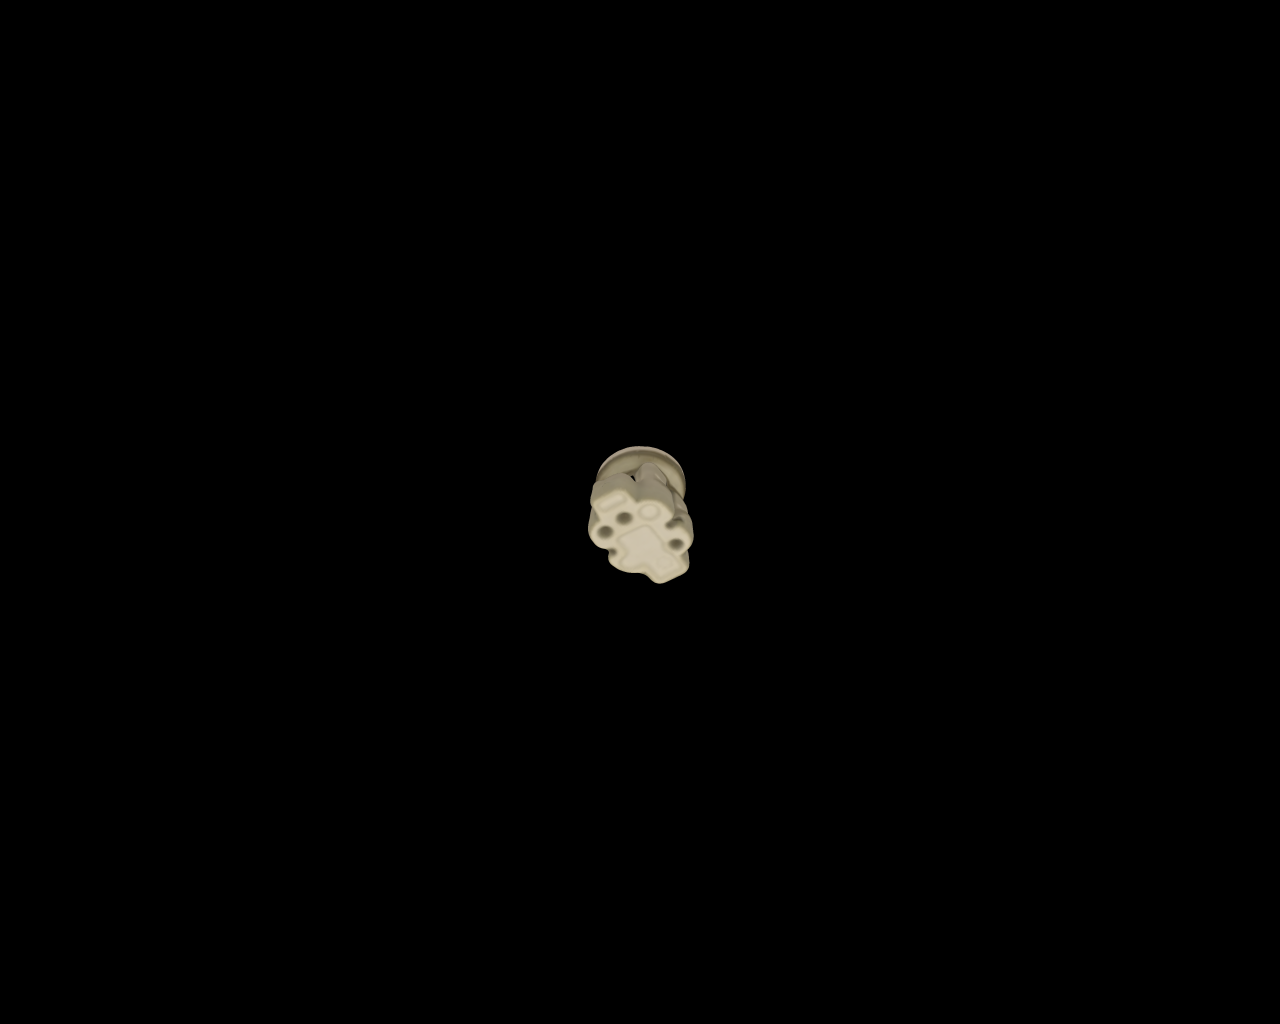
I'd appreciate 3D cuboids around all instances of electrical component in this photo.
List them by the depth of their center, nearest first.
[{"bbox_3d":[0.001,-0.003,0.650,0.058,0.057,0.078,-25,-54,20],"label":"electrical component"}]
